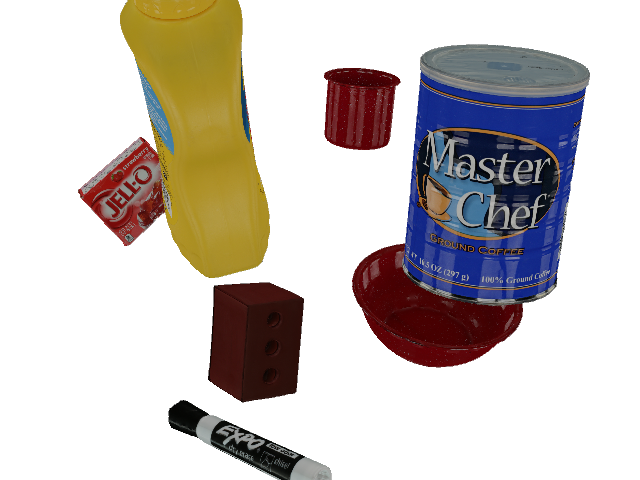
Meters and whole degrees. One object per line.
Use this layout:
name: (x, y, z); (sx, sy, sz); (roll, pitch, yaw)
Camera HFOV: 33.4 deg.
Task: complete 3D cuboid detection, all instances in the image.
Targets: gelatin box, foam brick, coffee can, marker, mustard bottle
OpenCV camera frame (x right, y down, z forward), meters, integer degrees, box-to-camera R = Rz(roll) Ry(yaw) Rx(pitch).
gelatin box: (-0.193, -0.050, 1.102); (0.089, 0.073, 0.030); (-41, 27, -4)
foam brick: (-0.050, 0.076, 0.816); (0.052, 0.078, 0.051); (-4, 15, -35)
coffee can: (0.108, -0.044, 0.676); (0.103, 0.140, 0.103); (3, 23, -1)
marker: (-0.045, 0.120, 0.626); (0.121, 0.020, 0.020); (16, 10, 38)
mustard bottle: (-0.064, -0.074, 0.545); (0.058, 0.096, 0.191); (-13, -40, -7)

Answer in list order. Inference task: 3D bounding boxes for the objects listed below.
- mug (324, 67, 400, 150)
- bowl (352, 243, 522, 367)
mug: (0.054, -0.164, 1.314); (0.093, 0.081, 0.117); (17, 26, 28)
bowl: (0.106, 0.070, 1.010); (0.162, 0.055, 0.162); (6, 34, -4)
